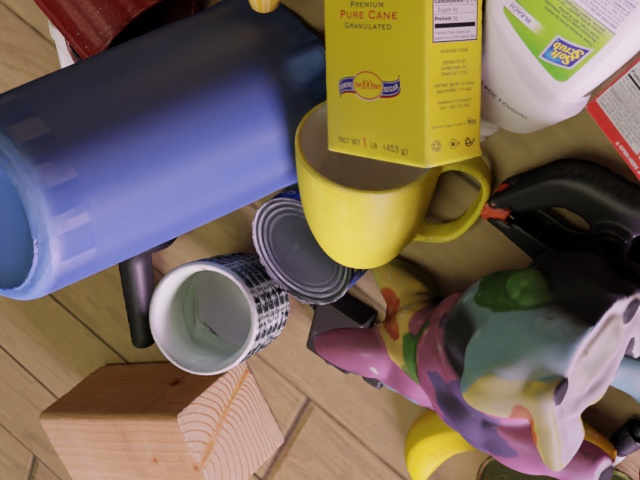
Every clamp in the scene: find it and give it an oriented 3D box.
[{"bbox_3d":[-0.172,-0.021,0.883,0.164,0.036,0.210,41,135,12],"label":"clamp"},{"bbox_3d":[0.174,-0.010,0.593,0.172,0.039,0.120,22,130,22],"label":"clamp"}]

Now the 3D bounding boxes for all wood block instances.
[{"bbox_3d":[-0.147,0.169,0.956,0.207,0.090,0.090,-9,112,44],"label":"wood block"}]

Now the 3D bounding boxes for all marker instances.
[{"bbox_3d":[0.181,0.152,0.716,0.020,0.020,0.121,43,138,8],"label":"marker"}]

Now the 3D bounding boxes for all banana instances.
[{"bbox_3d":[0.117,0.140,0.747,0.069,0.037,0.198,51,143,-8],"label":"banana"}]

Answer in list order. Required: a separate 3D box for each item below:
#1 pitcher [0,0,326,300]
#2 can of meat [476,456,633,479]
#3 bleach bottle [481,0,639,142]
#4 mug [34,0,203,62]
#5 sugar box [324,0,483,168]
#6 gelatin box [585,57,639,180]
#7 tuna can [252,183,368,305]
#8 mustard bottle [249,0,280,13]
[{"bbox_3d":[-0.114,-0.055,0.656,0.145,0.242,0.149,31,129,25],"label":"pitcher"},{"bbox_3d":[0.155,0.185,0.693,0.102,0.057,0.084,5,148,19],"label":"can of meat"},{"bbox_3d":[0.130,-0.139,0.524,0.102,0.068,0.251,45,140,6],"label":"bleach bottle"},{"bbox_3d":[-0.145,-0.156,0.728,0.081,0.093,0.117,49,140,9],"label":"mug"},{"bbox_3d":[0.042,-0.132,0.566,0.093,0.048,0.176,16,115,54],"label":"sugar box"},{"bbox_3d":[0.188,-0.066,0.524,0.089,0.030,0.073,-45,68,35],"label":"gelatin box"},{"bbox_3d":[-0.005,0.001,0.758,0.086,0.033,0.086,22,131,28],"label":"tuna can"},{"bbox_3d":[-0.036,-0.204,0.586,0.058,0.096,0.192,30,148,22],"label":"mustard bottle"}]
